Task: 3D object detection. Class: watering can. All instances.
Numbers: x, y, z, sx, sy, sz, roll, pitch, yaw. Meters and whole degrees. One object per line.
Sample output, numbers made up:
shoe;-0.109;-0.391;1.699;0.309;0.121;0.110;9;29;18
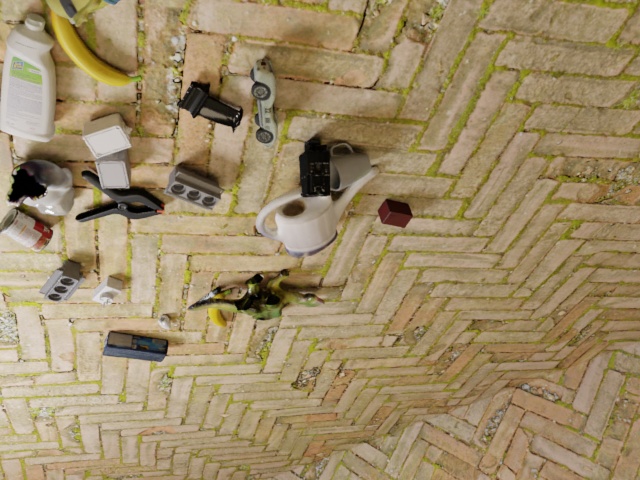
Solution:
watering can;0.004;-0.069;1.372;0.348;0.106;0.219;-19;140;-6

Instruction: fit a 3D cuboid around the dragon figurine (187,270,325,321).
dragon figurine;-0.191;0.214;1.644;0.410;0.125;0.237;-10;147;0

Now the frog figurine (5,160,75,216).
frog figurine;-0.623;-0.119;1.187;0.137;0.123;0.159;-32;171;11
